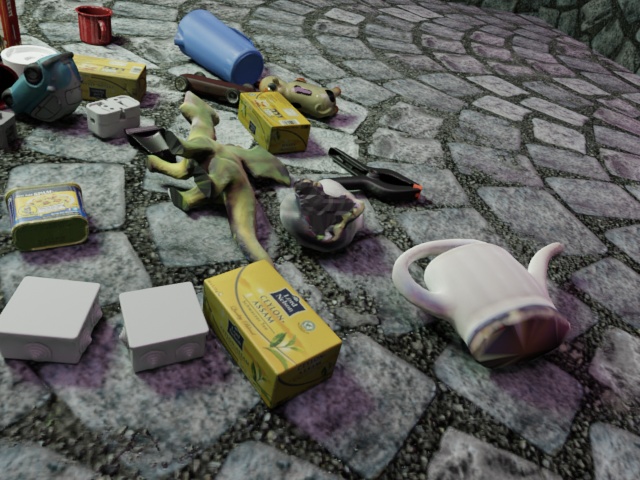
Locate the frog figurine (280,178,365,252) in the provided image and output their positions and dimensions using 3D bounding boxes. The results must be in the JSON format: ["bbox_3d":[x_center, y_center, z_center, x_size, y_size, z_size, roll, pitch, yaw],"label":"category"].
[{"bbox_3d":[0.003,-0.043,0.861,0.137,0.123,0.159,0,1,-3],"label":"frog figurine"}]

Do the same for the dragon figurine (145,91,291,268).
[{"bbox_3d":[-0.142,-0.118,0.904,0.414,0.119,0.245,48,40,17],"label":"dragon figurine"}]

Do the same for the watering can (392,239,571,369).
[{"bbox_3d":[0.279,0.072,0.759,0.348,0.101,0.229,-3,39,-20],"label":"watering can"}]
